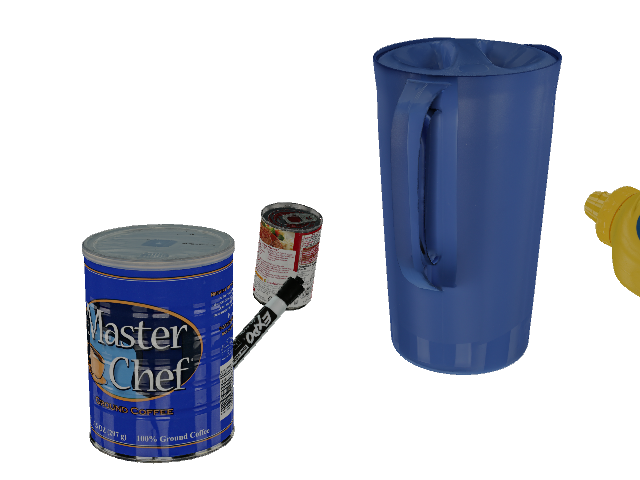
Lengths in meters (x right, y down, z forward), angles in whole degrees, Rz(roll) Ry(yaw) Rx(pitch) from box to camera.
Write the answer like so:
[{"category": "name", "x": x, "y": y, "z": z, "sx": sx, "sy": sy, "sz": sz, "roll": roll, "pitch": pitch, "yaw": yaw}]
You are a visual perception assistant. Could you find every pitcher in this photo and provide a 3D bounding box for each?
[{"category": "pitcher", "x": 0.101, "y": -0.023, "z": 0.793, "sx": 0.149, "sy": 0.243, "sz": 0.145, "roll": -8, "pitch": 22, "yaw": -16}]

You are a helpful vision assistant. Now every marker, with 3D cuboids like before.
[{"category": "marker", "x": -0.056, "y": 0.079, "z": 0.963, "sx": 0.020, "sy": 0.121, "sz": 0.020, "roll": 37, "pitch": -18, "yaw": 14}]

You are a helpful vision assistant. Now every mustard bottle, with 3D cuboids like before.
[{"category": "mustard bottle", "x": 0.237, "y": 0.012, "z": 0.645, "sx": 0.096, "sy": 0.058, "sz": 0.192, "roll": -25, "pitch": 36, "yaw": -25}]

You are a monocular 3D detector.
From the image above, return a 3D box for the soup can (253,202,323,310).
[{"category": "soup can", "x": -0.037, "y": 0.018, "z": 1.180, "sx": 0.068, "sy": 0.102, "sz": 0.068, "roll": 6, "pitch": 27, "yaw": -3}]

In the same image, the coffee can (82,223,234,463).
[{"category": "coffee can", "x": -0.110, "y": 0.068, "z": 0.739, "sx": 0.103, "sy": 0.140, "sz": 0.103, "roll": 1, "pitch": 14, "yaw": 0}]
